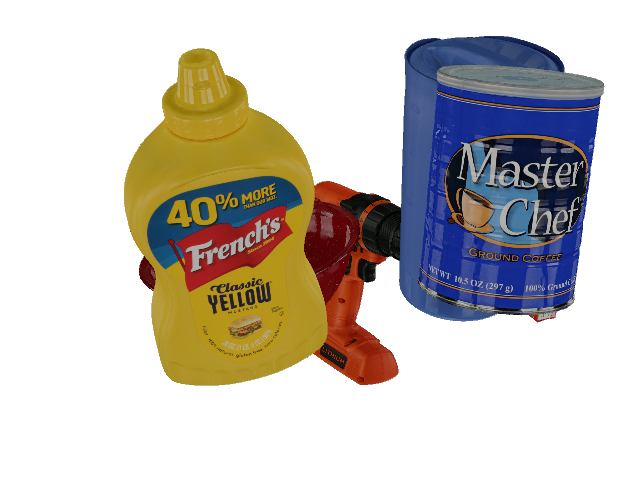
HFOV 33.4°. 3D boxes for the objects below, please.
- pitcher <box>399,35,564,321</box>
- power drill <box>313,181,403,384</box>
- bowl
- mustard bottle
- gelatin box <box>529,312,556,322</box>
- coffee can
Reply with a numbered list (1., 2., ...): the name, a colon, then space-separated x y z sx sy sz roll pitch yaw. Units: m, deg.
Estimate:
1. pitcher: 0.134 -0.047 0.940 0.145 0.243 0.149 18 34 25
2. power drill: 0.048 0.046 1.075 0.057 0.188 0.185 -8 22 -32
3. bowl: -0.046 0.026 0.774 0.162 0.055 0.162 -10 24 4
4. mustard bottle: -0.050 -0.011 0.551 0.096 0.192 0.058 -12 40 -8
5. gelatin box: 0.237 0.034 1.190 0.030 0.089 0.073 -9 30 -23
6. coffee can: 0.119 -0.035 0.680 0.103 0.140 0.103 3 16 -1
